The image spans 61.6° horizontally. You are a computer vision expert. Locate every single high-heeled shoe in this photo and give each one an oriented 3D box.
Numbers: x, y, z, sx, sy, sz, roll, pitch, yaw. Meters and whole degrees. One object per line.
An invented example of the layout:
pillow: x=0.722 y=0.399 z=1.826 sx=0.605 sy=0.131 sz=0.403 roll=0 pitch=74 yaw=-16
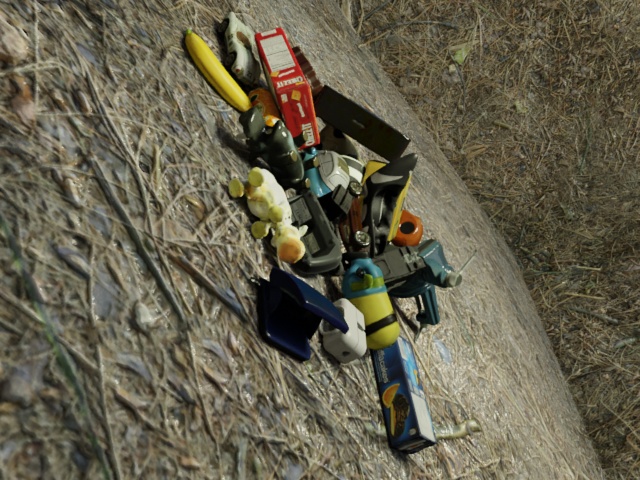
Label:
high-heeled shoe: x=0.147 y=-0.062 z=1.149 sx=0.086 sy=0.248 sz=0.145 roll=-6 pitch=62 yaw=-41

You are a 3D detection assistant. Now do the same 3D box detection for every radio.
radio: x=0.092 y=-0.265 z=1.240 sx=0.229 sy=0.073 sz=0.131 roll=33 pitch=12 yaw=-4

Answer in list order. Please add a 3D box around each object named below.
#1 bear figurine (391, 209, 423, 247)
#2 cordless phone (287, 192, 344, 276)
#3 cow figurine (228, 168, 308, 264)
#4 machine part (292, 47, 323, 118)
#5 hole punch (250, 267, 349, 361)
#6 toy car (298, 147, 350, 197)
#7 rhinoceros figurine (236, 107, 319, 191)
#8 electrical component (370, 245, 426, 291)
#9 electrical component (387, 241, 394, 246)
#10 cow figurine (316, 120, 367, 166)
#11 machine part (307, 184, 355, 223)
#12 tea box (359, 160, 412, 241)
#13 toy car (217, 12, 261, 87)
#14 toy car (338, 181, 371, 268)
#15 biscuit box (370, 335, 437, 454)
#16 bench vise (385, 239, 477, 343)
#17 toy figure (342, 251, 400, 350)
bear figurine: x=0.211 y=0.008 z=1.377 sx=0.132 sy=0.120 sz=0.195 roll=23 pitch=-20 yaw=22
cordless phone: x=-0.003 y=-0.003 z=0.999 sx=0.146 sy=0.089 sz=0.184 roll=66 pitch=12 yaw=19
cow figurine: x=-0.075 y=-0.039 z=0.892 sx=0.167 sy=0.068 sz=0.098 roll=60 pitch=17 yaw=1
machine part: x=-0.037 y=-0.391 z=1.335 sx=0.179 sy=0.056 sz=0.179 roll=60 pitch=1 yaw=-2
hole punch: x=-0.027 y=0.098 z=0.790 sx=0.142 sy=0.092 sz=0.116 roll=34 pitch=29 yaw=-38
toy car: x=0.010 y=-0.134 z=1.131 sx=0.109 sy=0.103 sz=0.162 roll=39 pitch=28 yaw=-37
rhinoceros figurine: x=-0.078 y=-0.166 z=0.987 sx=0.190 sy=0.112 sz=0.073 roll=52 pitch=52 yaw=-49
electrical component: x=0.133 y=0.067 z=1.090 sx=0.115 sy=0.134 sz=0.058 roll=-13 pitch=71 yaw=-21
electrical component: x=0.173 y=0.046 z=1.285 sx=0.094 sy=0.063 sz=0.021 roll=49 pitch=25 yaw=-24
cow figurine: x=0.065 y=-0.214 z=1.363 sx=0.194 sy=0.085 sz=0.127 roll=37 pitch=25 yaw=-46
machine part: x=0.011 y=-0.064 z=1.024 sx=0.039 sy=0.139 sz=0.084 roll=-37 pitch=100 yaw=-32
tea box: x=0.143 y=-0.093 z=1.243 sx=0.068 sy=0.098 sz=0.169 roll=-22 pitch=125 yaw=-68
toy car: x=-0.172 y=-0.410 z=1.159 sx=0.073 sy=0.056 sz=0.202 roll=31 pitch=35 yaw=-48
toy car: x=0.062 y=-0.032 z=1.118 sx=0.053 sy=0.089 sz=0.202 roll=12 pitch=50 yaw=-18
biscuit box: x=0.144 y=0.267 z=0.955 sx=0.059 sy=0.063 sz=0.203 roll=38 pitch=30 yaw=-38
bench vise: x=0.231 y=0.105 z=1.198 sx=0.129 sy=0.224 sz=0.240 roll=-43 pitch=127 yaw=-39
toy figure: x=0.089 y=0.108 z=0.973 sx=0.082 sy=0.089 sz=0.180 roll=5 pitch=74 yaw=-56
